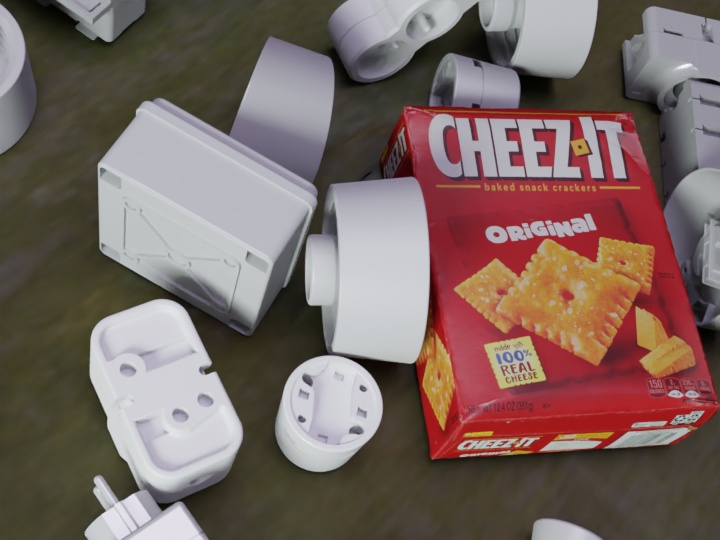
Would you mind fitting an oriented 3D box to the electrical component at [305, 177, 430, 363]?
[{"bbox_3d":[0.000,0.000,0.620,0.060,0.108,0.108,0,63,-8],"label":"electrical component"}]

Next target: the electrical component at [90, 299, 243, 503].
[{"bbox_3d":[-0.106,0.072,0.578,0.054,0.059,0.095,-21,70,-23],"label":"electrical component"}]

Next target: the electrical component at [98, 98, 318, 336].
[{"bbox_3d":[-0.089,-0.027,0.607,0.109,0.108,0.056,30,62,2],"label":"electrical component"}]

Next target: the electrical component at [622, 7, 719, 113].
[{"bbox_3d":[0.245,-0.148,0.791,0.089,0.050,0.055,10,60,-9],"label":"electrical component"}]

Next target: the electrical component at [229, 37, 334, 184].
[{"bbox_3d":[-0.054,-0.091,0.657,0.064,0.099,0.099,10,61,-16],"label":"electrical component"}]

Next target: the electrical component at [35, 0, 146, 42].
[{"bbox_3d":[-0.197,-0.209,0.701,0.121,0.063,0.078,35,60,5],"label":"electrical component"}]

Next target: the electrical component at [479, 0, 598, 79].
[{"bbox_3d":[0.117,-0.187,0.749,0.060,0.108,0.108,-3,64,-9],"label":"electrical component"}]

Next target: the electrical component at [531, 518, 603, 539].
[{"bbox_3d":[0.107,0.176,0.591,0.044,0.044,0.065,26,64,0],"label":"electrical component"}]

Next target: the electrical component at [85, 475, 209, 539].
[{"bbox_3d":[-0.112,0.137,0.539,0.047,0.065,0.076,-31,74,-27],"label":"electrical component"}]

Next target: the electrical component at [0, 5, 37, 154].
[{"bbox_3d":[-0.251,-0.122,0.643,0.108,0.060,0.108,6,62,-11],"label":"electrical component"}]

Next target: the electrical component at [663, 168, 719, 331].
[{"bbox_3d":[0.235,-0.009,0.690,0.064,0.099,0.099,18,60,-12],"label":"electrical component"}]

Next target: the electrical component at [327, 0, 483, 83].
[{"bbox_3d":[0.033,-0.196,0.722,0.052,0.138,0.073,9,51,-57],"label":"electrical component"}]

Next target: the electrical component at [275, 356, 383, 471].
[{"bbox_3d":[-0.020,0.082,0.602,0.055,0.047,0.055,6,61,-12],"label":"electrical component"}]

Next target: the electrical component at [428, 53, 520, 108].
[{"bbox_3d":[0.077,-0.115,0.729,0.047,0.055,0.055,8,61,-14],"label":"electrical component"}]

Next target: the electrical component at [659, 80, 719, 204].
[{"bbox_3d":[0.250,-0.081,0.757,0.056,0.050,0.089,10,61,-9],"label":"electrical component"}]
